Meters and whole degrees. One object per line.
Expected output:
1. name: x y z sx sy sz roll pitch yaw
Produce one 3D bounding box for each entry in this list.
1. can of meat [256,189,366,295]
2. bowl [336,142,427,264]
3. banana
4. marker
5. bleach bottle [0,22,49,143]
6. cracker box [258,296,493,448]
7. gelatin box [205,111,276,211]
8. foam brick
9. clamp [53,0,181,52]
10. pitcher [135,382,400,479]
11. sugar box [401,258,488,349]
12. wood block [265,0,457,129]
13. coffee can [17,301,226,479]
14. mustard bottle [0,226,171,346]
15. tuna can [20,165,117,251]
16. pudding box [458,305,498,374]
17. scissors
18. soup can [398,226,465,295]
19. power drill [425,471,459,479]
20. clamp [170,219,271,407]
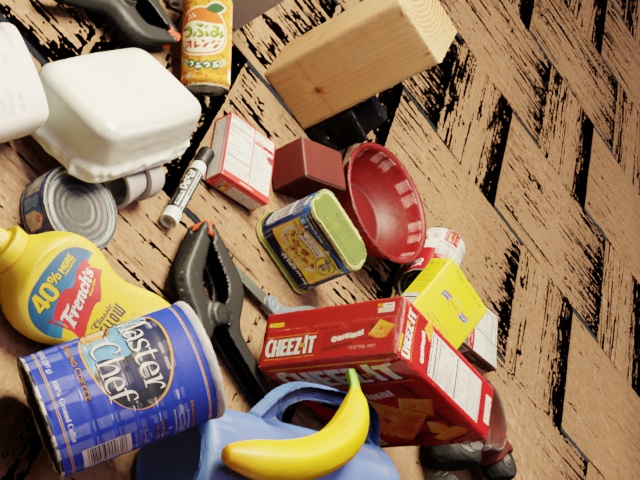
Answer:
1. can of meat: -0.008 0.001 1.198 0.102 0.084 0.057 56 37 -16
2. bowl: 0.066 -0.039 1.342 0.161 0.055 0.162 29 51 -42
3. banana: -0.008 0.178 0.942 0.070 0.037 0.197 46 34 15
4. marker: -0.137 -0.058 1.114 0.020 0.020 0.121 49 39 -25
5. bleach bottle: -0.336 -0.108 0.840 0.250 0.068 0.102 -24 92 -53
6. cracker box: 0.062 0.147 1.116 0.213 0.164 0.072 45 45 -43
7. gelatin box: -0.087 -0.087 1.186 0.073 0.030 0.089 33 48 -37
8. foam brick: -0.015 -0.081 1.260 0.078 0.053 0.051 17 59 -50
9. clamp: -0.213 -0.245 1.095 0.171 0.039 0.120 42 43 -33
10. pitcher: -0.044 0.218 0.994 0.242 0.145 0.149 26 36 -40
11. sugar box: 0.121 0.113 1.288 0.176 0.048 0.093 -49 113 -28
12. wood block: 0.048 -0.226 1.285 0.090 0.206 0.090 53 38 -20
13. coffee can: -0.160 0.120 0.863 0.140 0.103 0.103 -19 87 -21
14. mustard bottle: -0.214 0.049 0.912 0.191 0.058 0.096 43 69 -29
15. tuna can: -0.225 -0.024 0.965 0.086 0.034 0.086 28 52 -42
16. pudding box: 0.198 0.120 1.449 0.113 0.039 0.090 40 43 -37
17. scissors: -0.043 0.067 1.174 0.201 0.016 0.096 58 35 -15
18. soup can: 0.148 0.037 1.400 0.068 0.069 0.102 54 37 -19
19. power drill: 0.131 0.371 1.211 0.184 0.057 0.187 -17 84 -51
20. clamp: -0.102 0.085 1.069 0.164 0.036 0.210 25 55 -50
